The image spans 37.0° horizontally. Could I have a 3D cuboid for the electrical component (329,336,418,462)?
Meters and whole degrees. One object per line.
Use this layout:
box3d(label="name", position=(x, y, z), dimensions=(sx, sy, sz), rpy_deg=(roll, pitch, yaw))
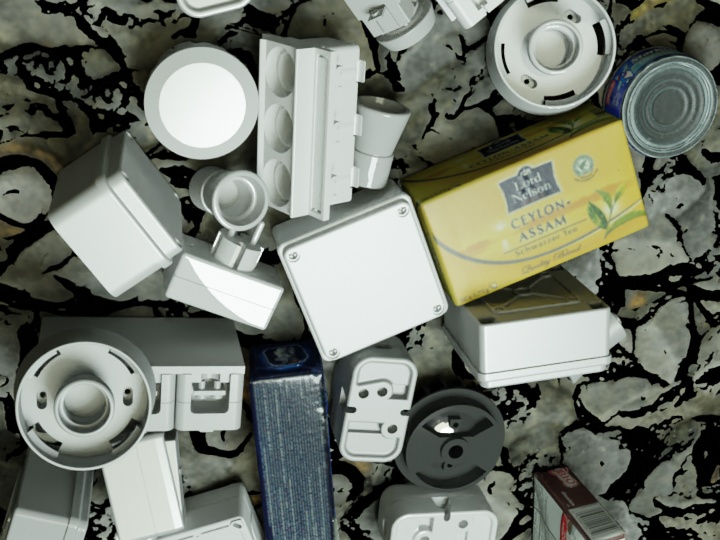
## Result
box3d(label="electrical component", position=(0.009, 0.103, 0.891), dimensions=(0.054, 0.059, 0.095), rpy_deg=(5, 110, -15))

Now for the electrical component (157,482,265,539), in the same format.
box3d(label="electrical component", position=(-0.134, 0.228, 0.912), dimensions=(0.096, 0.061, 0.061), rpy_deg=(-17, 115, 3))

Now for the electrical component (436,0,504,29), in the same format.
box3d(label="electrical component", position=(0.090, -0.228, 0.780), dimensions=(0.089, 0.050, 0.055), rpy_deg=(-39, 115, 5))

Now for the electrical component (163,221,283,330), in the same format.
box3d(label="electrical component", position=(-0.099, -0.007, 0.828), dimensions=(0.083, 0.047, 0.075), rpy_deg=(21, 106, -20))

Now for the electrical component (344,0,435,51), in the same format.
box3d(label="electrical component", position=(0.023, -0.193, 0.778), dimensions=(0.048, 0.066, 0.055), rpy_deg=(-16, 130, 32))

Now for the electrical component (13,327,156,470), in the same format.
box3d(label="electrical component", position=(-0.192, 0.090, 0.750), dimensions=(0.099, 0.064, 0.099), rpy_deg=(-2, 98, -13))

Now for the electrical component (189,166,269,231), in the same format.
box3d(label="electrical component", position=(-0.101, -0.056, 0.798), dimensions=(0.044, 0.065, 0.044), rpy_deg=(-8, 106, -28))

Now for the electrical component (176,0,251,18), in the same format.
box3d(label="electrical component", position=(-0.109, -0.226, 0.731), dimensions=(0.054, 0.059, 0.095), rpy_deg=(-16, 114, -6))

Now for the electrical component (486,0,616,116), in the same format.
box3d(label="electrical component", position=(0.146, -0.167, 0.819), dimensions=(0.099, 0.064, 0.099), rpy_deg=(0, 99, 2))

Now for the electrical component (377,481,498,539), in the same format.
box3d(label="electrical component", position=(0.066, 0.221, 0.952), dimensions=(0.095, 0.059, 0.053), rpy_deg=(0, 111, -13))

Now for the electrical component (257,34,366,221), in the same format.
box3d(label="electrical component", position=(-0.037, -0.107, 0.789), dimensions=(0.063, 0.079, 0.121), rpy_deg=(-15, 118, -39))

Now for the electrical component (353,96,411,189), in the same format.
box3d(label="electrical component", position=(0.010, -0.095, 0.822), dimensions=(0.044, 0.044, 0.065), rpy_deg=(7, 115, -15))

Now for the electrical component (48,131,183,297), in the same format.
box3d(label="electrical component", position=(-0.170, -0.043, 0.762), dimensions=(0.057, 0.113, 0.078), rpy_deg=(-33, 115, 5))

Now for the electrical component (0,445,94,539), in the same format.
box3d(label="electrical component", position=(-0.253, 0.209, 0.848), dimensions=(0.056, 0.108, 0.108), rpy_deg=(16, 107, -16))

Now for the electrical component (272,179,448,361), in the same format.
box3d(label="electrical component", position=(0.000, 0.000, 0.849), dimensions=(0.109, 0.056, 0.108), rpy_deg=(-23, 115, -3))

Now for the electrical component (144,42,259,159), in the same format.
box3d(label="electrical component", position=(-0.115, -0.124, 0.775), dimensions=(0.080, 0.051, 0.080), rpy_deg=(-5, 113, -11))

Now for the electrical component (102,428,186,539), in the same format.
box3d(label="electrical component", position=(-0.170, 0.174, 0.864), dimensions=(0.061, 0.062, 0.096), rpy_deg=(-13, 94, -7))

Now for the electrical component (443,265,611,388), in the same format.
box3d(label="electrical component", position=(0.132, 0.042, 0.868), dimensions=(0.109, 0.108, 0.056), rpy_deg=(-7, 110, -10))

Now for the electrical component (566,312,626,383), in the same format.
box3d(label="electrical component", position=(0.196, 0.061, 0.928), dimensions=(0.065, 0.044, 0.044), rpy_deg=(-37, 115, -1))

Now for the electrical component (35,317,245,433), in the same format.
box3d(label="electrical component", position=(-0.169, 0.082, 0.825), dimensions=(0.150, 0.089, 0.061), rpy_deg=(1, 111, -13))
